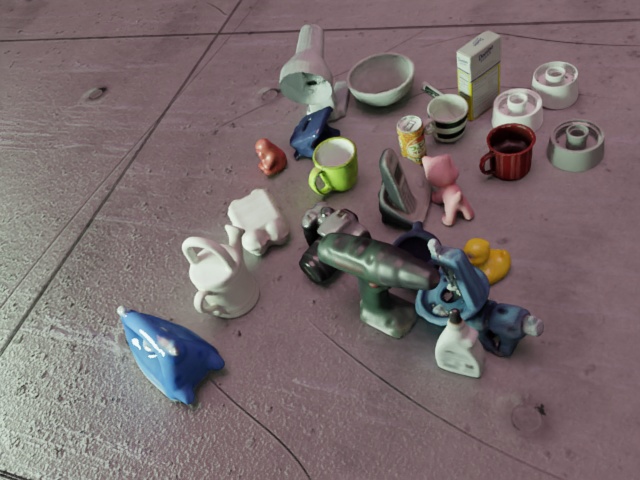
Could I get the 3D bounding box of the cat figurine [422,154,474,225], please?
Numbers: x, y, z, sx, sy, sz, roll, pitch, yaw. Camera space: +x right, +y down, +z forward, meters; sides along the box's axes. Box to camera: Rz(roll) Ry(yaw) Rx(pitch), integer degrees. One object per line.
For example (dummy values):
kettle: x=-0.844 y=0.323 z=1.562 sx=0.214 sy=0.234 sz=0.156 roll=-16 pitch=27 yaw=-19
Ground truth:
cat figurine: x=0.248 y=-0.111 z=1.117 sx=0.067 sy=0.118 sz=0.127 roll=-21 pitch=49 yaw=0

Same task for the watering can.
watering can: x=-0.190 y=0.050 z=1.071 sx=0.100 sy=0.194 sz=0.173 roll=-9 pitch=50 yaw=11

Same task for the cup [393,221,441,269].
cup: x=0.178 y=0.034 z=1.037 sx=0.091 sy=0.095 sz=0.118 roll=-2 pitch=52 yaw=15

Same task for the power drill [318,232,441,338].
power drill: x=0.106 y=0.073 z=0.953 sx=0.228 sy=0.209 sz=0.076 roll=23 pitch=62 yaw=31

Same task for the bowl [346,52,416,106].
bowl: x=0.152 y=-0.377 z=1.389 sx=0.167 sy=0.075 sz=0.167 roll=-8 pitch=50 yaw=11

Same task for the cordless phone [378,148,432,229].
cordless phone: x=0.159 y=-0.126 z=1.112 sx=0.094 sy=0.185 sz=0.147 roll=3 pitch=53 yaw=19

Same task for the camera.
camera: x=0.010 y=0.004 z=1.109 sx=0.142 sy=0.101 sz=0.137 roll=30 pitch=66 yaw=34

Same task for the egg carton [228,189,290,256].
egg carton: x=-0.128 y=-0.040 z=1.208 sx=0.107 sy=0.069 sz=0.150 roll=-28 pitch=50 yaw=-6

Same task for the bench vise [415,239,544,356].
bench vise: x=0.244 y=0.078 z=0.899 sx=0.206 sy=0.220 sz=0.121 roll=4 pitch=54 yaw=20

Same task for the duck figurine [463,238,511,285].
duck figurine: x=0.284 y=0.031 z=1.013 sx=0.104 sy=0.086 sz=0.077 roll=-12 pitch=50 yaw=8

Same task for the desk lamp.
desk lamp: x=-0.010 y=-0.380 z=1.350 sx=0.117 sy=0.214 sz=0.203 roll=-1 pitch=52 yaw=16

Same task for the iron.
iron: x=-0.300 y=0.179 z=1.036 sx=0.257 sy=0.142 sz=0.119 roll=26 pitch=64 yaw=32

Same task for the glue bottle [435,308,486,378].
glue bottle: x=0.213 y=0.154 z=0.879 sx=0.078 sy=0.173 sz=0.037 roll=12 pitch=57 yaw=25

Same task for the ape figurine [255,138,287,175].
ape figurine: x=-0.120 y=-0.197 z=1.316 sx=0.076 sy=0.092 sz=0.078 roll=-5 pitch=51 yaw=13

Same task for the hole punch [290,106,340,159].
hole punch: x=-0.018 y=-0.251 z=1.329 sx=0.100 sy=0.091 sz=0.109 roll=8 pitch=55 yaw=23
